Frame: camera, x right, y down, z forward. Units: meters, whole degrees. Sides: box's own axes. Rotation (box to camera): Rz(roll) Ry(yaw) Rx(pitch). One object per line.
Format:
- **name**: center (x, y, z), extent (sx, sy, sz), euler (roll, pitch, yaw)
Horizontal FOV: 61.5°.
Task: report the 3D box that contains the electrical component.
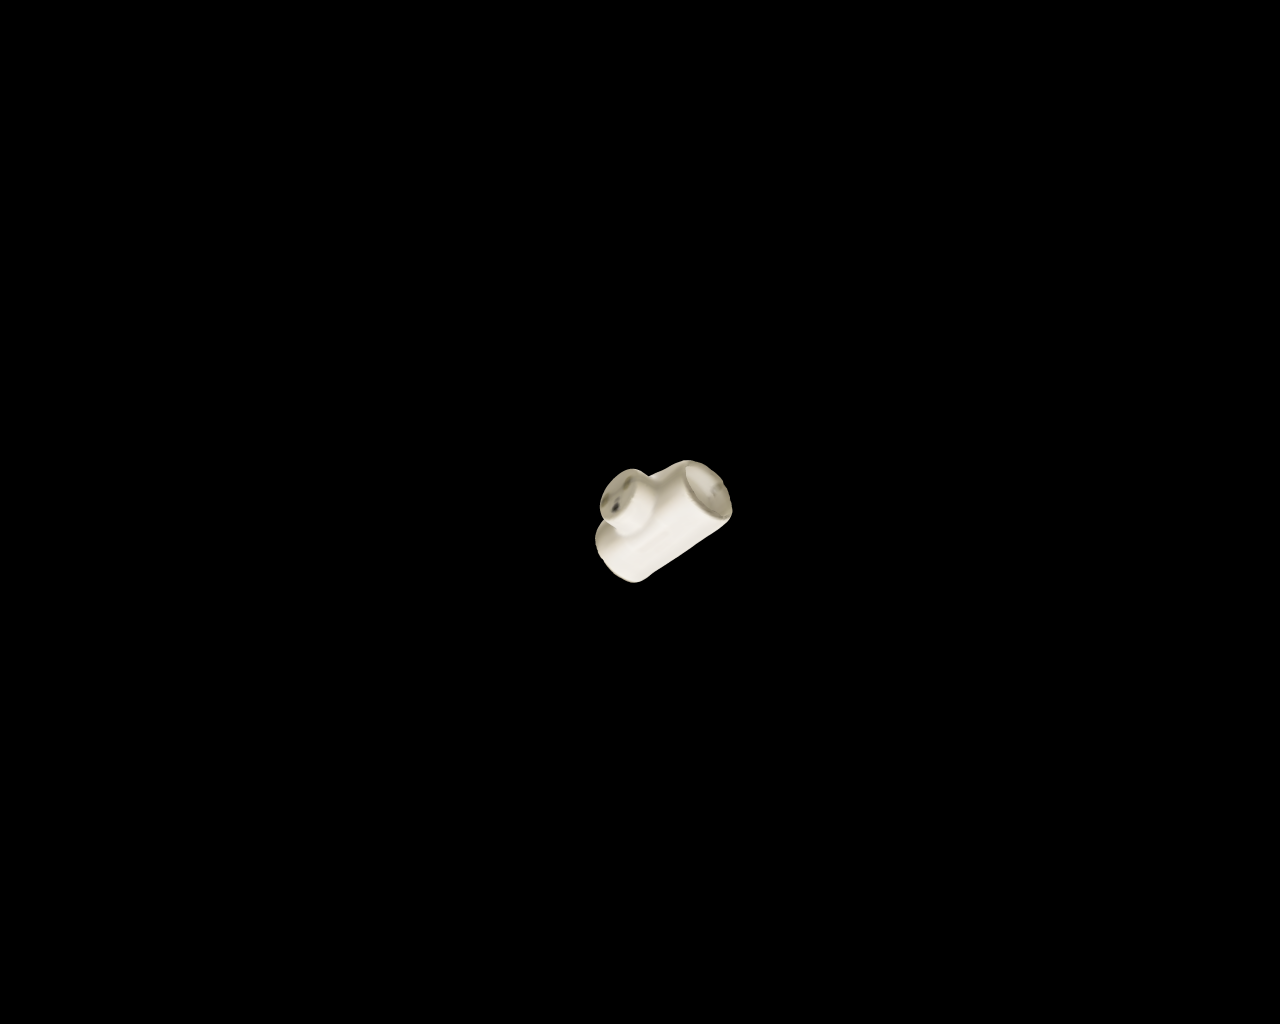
- **electrical component**: center (0.001, -0.003, 0.650), extent (0.079, 0.043, 0.077), euler (33, -54, -29)
